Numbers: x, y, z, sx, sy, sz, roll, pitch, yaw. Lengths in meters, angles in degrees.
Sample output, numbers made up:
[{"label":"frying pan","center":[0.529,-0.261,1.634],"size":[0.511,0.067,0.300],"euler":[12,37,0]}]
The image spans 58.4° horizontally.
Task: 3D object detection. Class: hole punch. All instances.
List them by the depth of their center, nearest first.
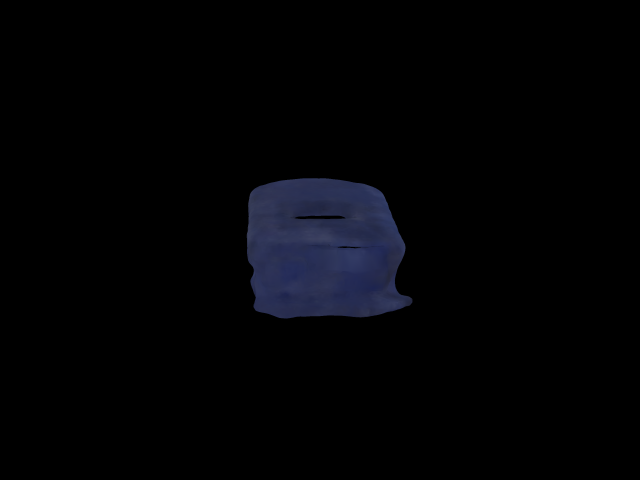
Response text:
[{"label":"hole punch","center":[0.004,0.001,0.400],"size":[0.109,0.091,0.101],"euler":[-1,5,-7]}]
